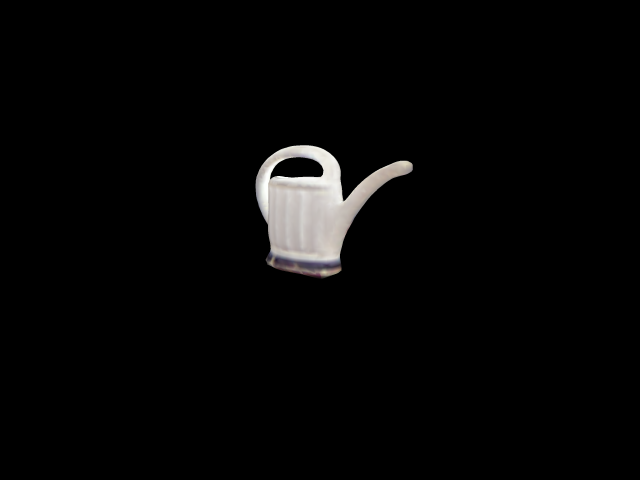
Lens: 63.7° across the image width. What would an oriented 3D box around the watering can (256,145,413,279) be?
[{"bbox_3d":[0.003,-0.043,0.850,0.104,0.222,0.349,-8,13,-43],"label":"watering can"}]
